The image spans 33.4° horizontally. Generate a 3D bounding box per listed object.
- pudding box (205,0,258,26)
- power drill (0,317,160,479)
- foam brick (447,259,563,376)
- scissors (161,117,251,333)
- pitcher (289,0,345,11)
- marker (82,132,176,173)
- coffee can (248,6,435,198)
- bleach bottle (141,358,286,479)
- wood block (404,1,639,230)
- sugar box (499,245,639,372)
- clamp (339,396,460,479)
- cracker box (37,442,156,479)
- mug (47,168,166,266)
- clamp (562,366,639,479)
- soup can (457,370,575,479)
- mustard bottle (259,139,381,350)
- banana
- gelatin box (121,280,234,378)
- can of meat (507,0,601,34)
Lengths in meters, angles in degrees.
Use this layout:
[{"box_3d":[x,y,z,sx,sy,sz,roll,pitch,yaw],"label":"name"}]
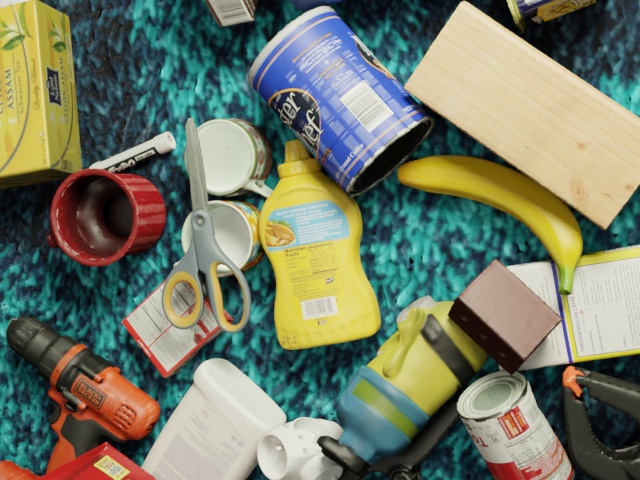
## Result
[{"box_3d":[-0.090,-0.263,0.960,0.039,0.113,0.090,-8,48,18],"label":"pudding box"},{"box_3d":[-0.277,0.193,1.092,0.184,0.057,0.188,33,102,12],"label":"power drill"},{"box_3d":[0.154,0.065,0.899,0.078,0.053,0.051,44,74,13],"label":"foam brick"},{"box_3d":[-0.124,-0.004,0.997,0.096,0.016,0.202,-22,87,17],"label":"scissors"},{"box_3d":[0.070,-0.293,0.913,0.243,0.144,0.149,-15,88,20],"label":"pitcher"},{"box_3d":[-0.201,-0.079,1.070,0.121,0.020,0.020,-20,88,18],"label":"marker"},{"box_3d":[0.019,-0.123,0.954,0.103,0.102,0.140,-44,79,15],"label":"coffee can"},{"box_3d":[-0.142,0.242,1.053,0.102,0.068,0.251,40,106,13],"label":"bleach bottle"},{"box_3d":[0.186,-0.106,0.912,0.206,0.090,0.090,37,103,12],"label":"wood block"},{"box_3d":[0.238,0.057,0.931,0.176,0.048,0.093,-9,91,21],"label":"sugar box"},{"box_3d":[0.084,0.212,0.993,0.172,0.039,0.120,-10,77,20],"label":"clamp"},{"box_3d":[-0.166,0.283,0.945,0.214,0.164,0.072,31,108,17],"label":"cracker box"},{"box_3d":[-0.212,-0.019,1.045,0.117,0.081,0.093,-26,86,17],"label":"mug"},{"box_3d":[0.289,0.187,0.915,0.165,0.036,0.210,-34,95,14],"label":"clamp"},{"box_3d":[0.170,0.173,0.929,0.069,0.068,0.102,-24,109,17],"label":"soup can"},{"box_3d":[-0.006,0.001,0.995,0.096,0.058,0.191,-10,91,14],"label":"mustard bottle"},{"box_3d":[0.159,-0.033,0.937,0.069,0.037,0.198,-43,59,-17],"label":"banana"},{"box_3d":[-0.141,0.080,1.058,0.089,0.030,0.073,-42,80,15],"label":"gelatin box"},{"box_3d":[0.197,-0.218,0.896,0.084,0.102,0.057,-19,89,15],"label":"can of meat"}]
